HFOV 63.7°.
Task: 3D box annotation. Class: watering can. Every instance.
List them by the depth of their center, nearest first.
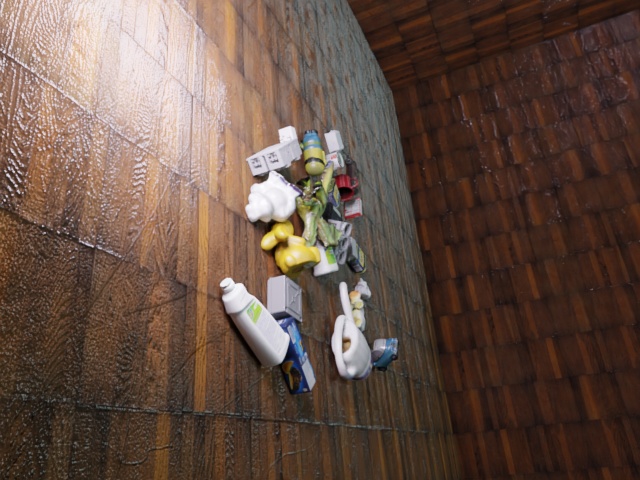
[{"bbox_3d":[0.106,0.332,1.780,0.103,0.356,0.220,-14,-48,20],"label":"watering can"}]

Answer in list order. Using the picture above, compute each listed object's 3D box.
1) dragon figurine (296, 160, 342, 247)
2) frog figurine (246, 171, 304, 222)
[{"bbox_3d":[0.005,-0.088,1.742,0.121,0.239,0.418,-7,28,35],"label":"dragon figurine"},{"bbox_3d":[-0.145,-0.100,1.457,0.136,0.162,0.122,46,-26,-18],"label":"frog figurine"}]
